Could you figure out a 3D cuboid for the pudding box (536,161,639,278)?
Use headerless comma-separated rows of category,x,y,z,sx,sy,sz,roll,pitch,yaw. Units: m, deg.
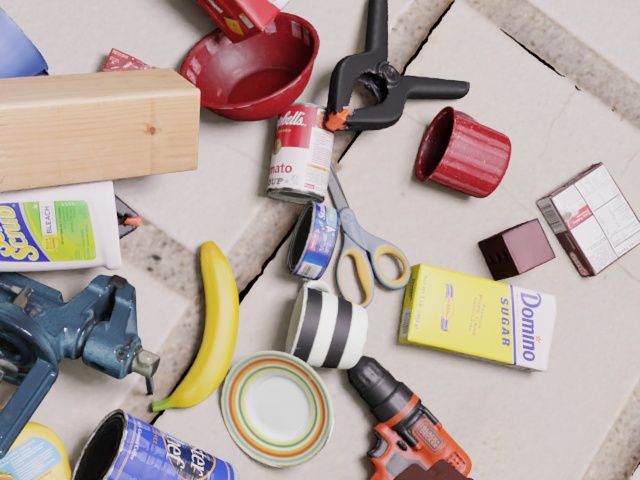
pudding box,0.331,-0.025,1.293,0.090,0.039,0.113,-32,93,-16

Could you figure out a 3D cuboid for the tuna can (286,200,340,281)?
tuna can,-0.008,0.001,1.184,0.033,0.086,0.086,17,79,-13

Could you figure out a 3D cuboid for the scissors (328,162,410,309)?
scissors,0.051,-0.021,1.233,0.096,0.016,0.202,-4,82,-7

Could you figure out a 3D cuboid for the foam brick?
foam brick,0.228,0.012,1.243,0.051,0.078,0.053,-24,87,-14

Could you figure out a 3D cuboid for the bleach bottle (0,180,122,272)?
bleach bottle,-0.333,-0.007,1.081,0.250,0.068,0.102,-7,108,-11

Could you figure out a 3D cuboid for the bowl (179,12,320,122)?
bowl,-0.071,-0.182,1.183,0.162,0.055,0.162,-11,46,11

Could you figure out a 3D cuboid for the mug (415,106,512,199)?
mug,0.168,-0.106,1.246,0.081,0.093,0.117,20,43,-15

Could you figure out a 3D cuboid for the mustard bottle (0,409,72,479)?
mustard bottle,-0.300,0.246,1.097,0.096,0.058,0.191,-32,91,-20

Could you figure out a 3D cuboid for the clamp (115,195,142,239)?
clamp,-0.282,-0.017,1.146,0.171,0.039,0.120,14,90,-11

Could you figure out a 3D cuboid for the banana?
banana,-0.123,0.101,1.168,0.069,0.037,0.198,19,79,-11

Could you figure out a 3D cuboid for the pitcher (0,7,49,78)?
pitcher,-0.399,-0.138,1.091,0.149,0.145,0.242,36,77,32

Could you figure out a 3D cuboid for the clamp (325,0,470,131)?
clamp,0.081,-0.180,1.224,0.164,0.036,0.209,41,53,-7

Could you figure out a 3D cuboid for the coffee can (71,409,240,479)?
coffee can,-0.168,0.248,1.088,0.140,0.103,0.102,32,76,-24

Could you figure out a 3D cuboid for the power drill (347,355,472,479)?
power drill,0.052,0.247,1.182,0.187,0.057,0.184,-44,91,-14

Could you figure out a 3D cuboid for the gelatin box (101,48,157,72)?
gelatin box,-0.204,-0.161,1.186,0.089,0.030,0.073,23,78,-9

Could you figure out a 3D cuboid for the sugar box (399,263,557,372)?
sugar box,0.184,0.091,1.239,0.176,0.048,0.093,12,80,-10

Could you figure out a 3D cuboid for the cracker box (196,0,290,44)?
cracker box,-0.074,-0.348,1.181,0.164,0.072,0.213,48,60,-20

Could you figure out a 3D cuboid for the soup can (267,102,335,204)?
soup can,-0.020,-0.097,1.202,0.068,0.069,0.102,10,81,-12

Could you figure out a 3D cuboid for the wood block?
wood block,-0.234,-0.114,1.080,0.205,0.090,0.091,-8,117,-28
